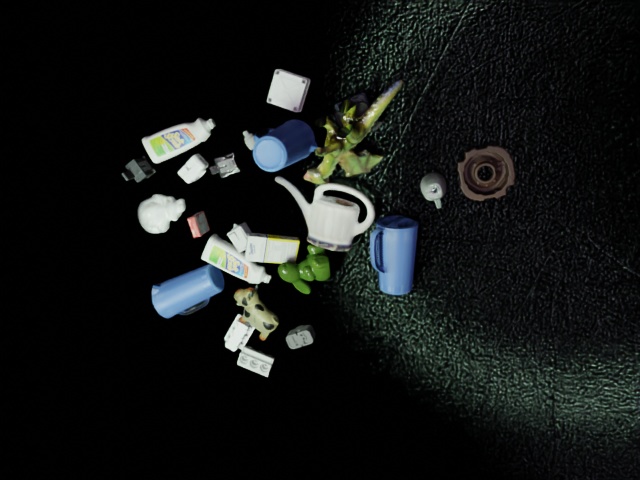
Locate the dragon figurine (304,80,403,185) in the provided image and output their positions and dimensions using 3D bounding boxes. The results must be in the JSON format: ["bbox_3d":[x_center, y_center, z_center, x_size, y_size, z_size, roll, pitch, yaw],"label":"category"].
[{"bbox_3d":[0.115,-0.299,1.582,0.408,0.239,0.125,-30,54,11],"label":"dragon figurine"}]

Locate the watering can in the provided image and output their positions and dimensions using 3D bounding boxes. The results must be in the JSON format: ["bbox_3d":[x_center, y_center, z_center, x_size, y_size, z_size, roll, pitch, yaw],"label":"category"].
[{"bbox_3d":[0.005,-0.085,1.695,0.348,0.105,0.221,14,106,12],"label":"watering can"}]

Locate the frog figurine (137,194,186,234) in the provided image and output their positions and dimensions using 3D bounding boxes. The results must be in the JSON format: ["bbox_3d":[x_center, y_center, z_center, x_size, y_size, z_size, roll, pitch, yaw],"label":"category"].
[{"bbox_3d":[-0.550,-0.093,1.802,0.159,0.122,0.138,-3,86,24],"label":"frog figurine"}]
